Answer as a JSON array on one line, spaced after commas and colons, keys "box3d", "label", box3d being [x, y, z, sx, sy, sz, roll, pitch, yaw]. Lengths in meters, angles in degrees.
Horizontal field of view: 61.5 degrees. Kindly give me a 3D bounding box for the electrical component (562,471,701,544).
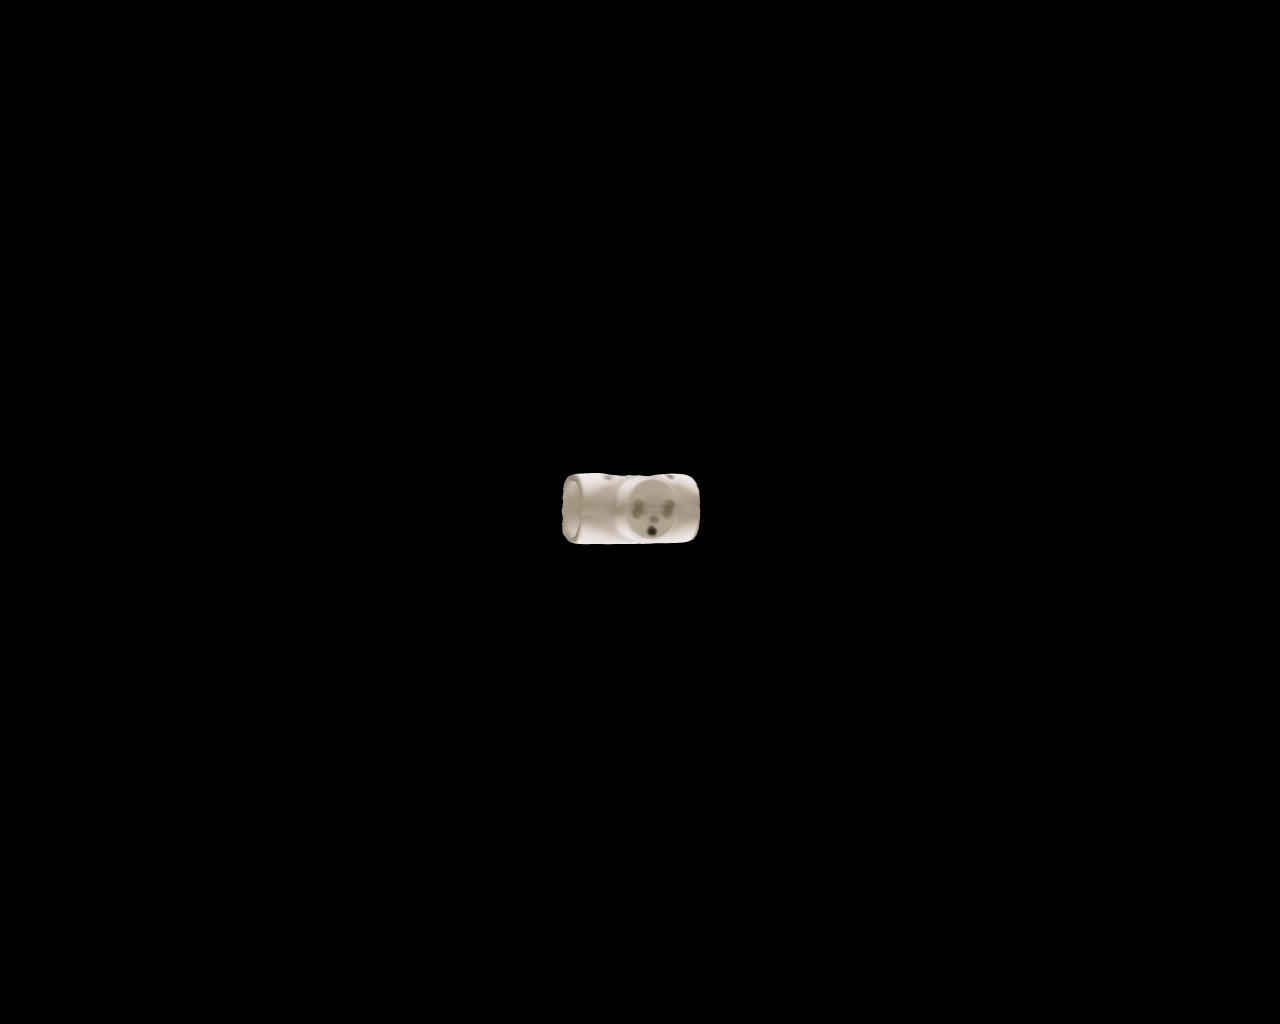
[{"box3d": [0.001, -0.003, 0.650, 0.077, 0.044, 0.079, 0, 0, -21], "label": "electrical component"}]
